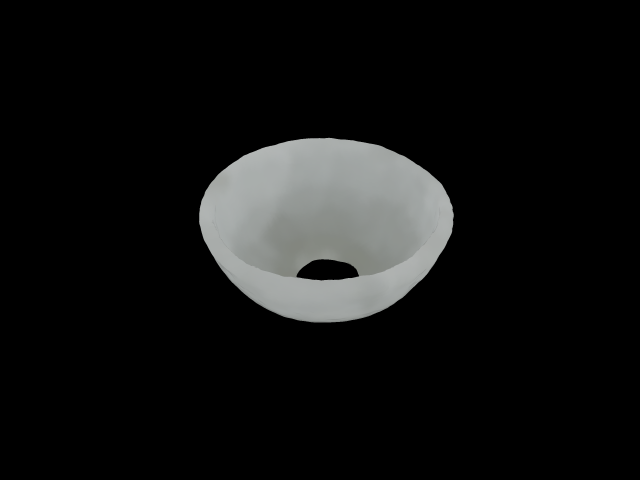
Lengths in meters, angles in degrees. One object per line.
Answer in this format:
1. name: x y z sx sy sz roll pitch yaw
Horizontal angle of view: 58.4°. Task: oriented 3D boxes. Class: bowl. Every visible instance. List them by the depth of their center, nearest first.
1. bowl: 0.004 0.001 0.400 0.167 0.075 0.167 0 41 0
